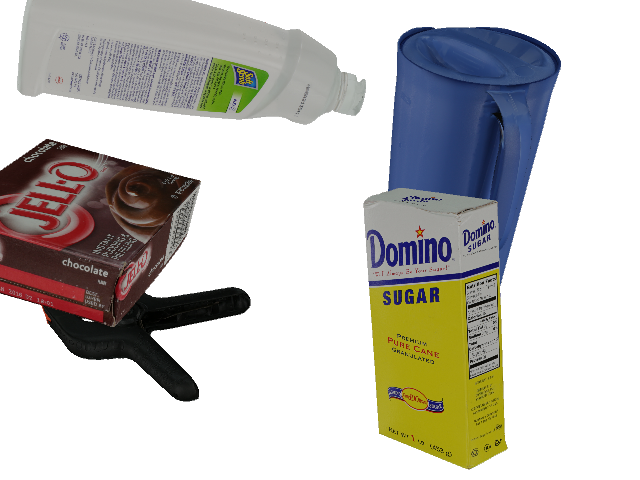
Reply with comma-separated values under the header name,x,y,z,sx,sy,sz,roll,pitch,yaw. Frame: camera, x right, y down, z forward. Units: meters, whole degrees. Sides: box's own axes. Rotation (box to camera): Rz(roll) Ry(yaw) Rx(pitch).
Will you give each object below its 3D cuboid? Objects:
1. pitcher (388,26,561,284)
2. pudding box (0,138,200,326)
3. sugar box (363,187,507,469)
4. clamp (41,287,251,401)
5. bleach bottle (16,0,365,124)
name,x,y,z,sx,sy,sz,roll,pitch,yaw
pitcher,0.121,-0.051,0.915,0.145,0.243,0.149,21,35,24
pudding box,-0.120,-0.008,0.525,0.090,0.039,0.113,16,24,6
sugar box,0.077,0.057,0.726,0.048,0.176,0.094,-18,18,-37
clamp,-0.145,0.065,0.877,0.172,0.039,0.120,18,38,22
bleach bottle,-0.092,-0.130,0.795,0.250,0.068,0.103,12,-34,-12
